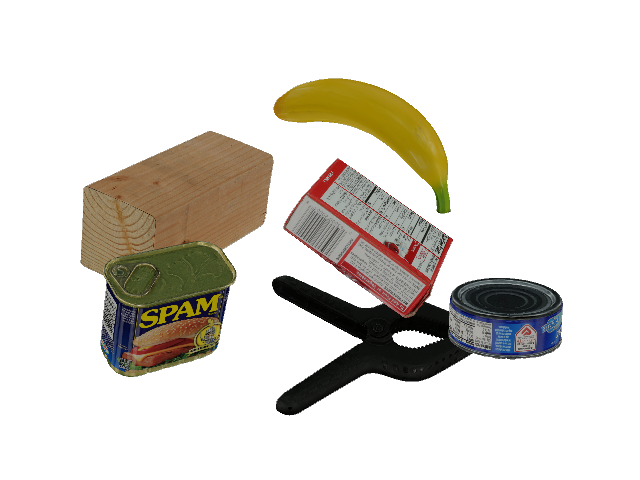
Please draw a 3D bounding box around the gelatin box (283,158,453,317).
[{"bbox_3d":[0.029,-0.003,0.619,0.089,0.030,0.073,36,25,0],"label":"gelatin box"}]

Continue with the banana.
[{"bbox_3d":[0.036,-0.095,0.879,0.198,0.070,0.037,35,23,33],"label":"banana"}]

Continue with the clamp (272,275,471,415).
[{"bbox_3d":[0.050,0.105,1.039,0.210,0.164,0.036,4,-43,2],"label":"clamp"}]

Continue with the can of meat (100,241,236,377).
[{"bbox_3d":[-0.125,0.056,0.858,0.101,0.084,0.057,-12,45,-30],"label":"can of meat"}]

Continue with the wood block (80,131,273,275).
[{"bbox_3d":[-0.145,-0.034,1.112,0.090,0.091,0.205,23,31,23],"label":"wood block"}]

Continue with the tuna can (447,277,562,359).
[{"bbox_3d":[0.140,0.057,0.809,0.086,0.034,0.086,-1,18,0],"label":"tuna can"}]
